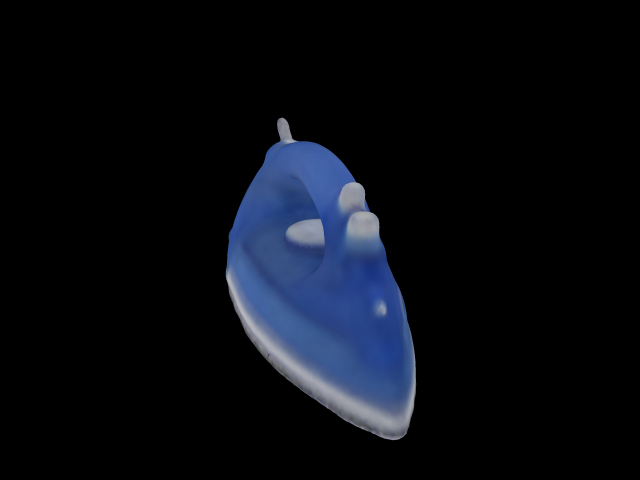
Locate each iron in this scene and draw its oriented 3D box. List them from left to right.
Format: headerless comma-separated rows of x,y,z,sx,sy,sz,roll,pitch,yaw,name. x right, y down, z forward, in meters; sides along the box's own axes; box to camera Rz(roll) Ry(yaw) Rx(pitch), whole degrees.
0.004,0.001,0.400,0.119,0.141,0.257,-7,21,-18,iron
